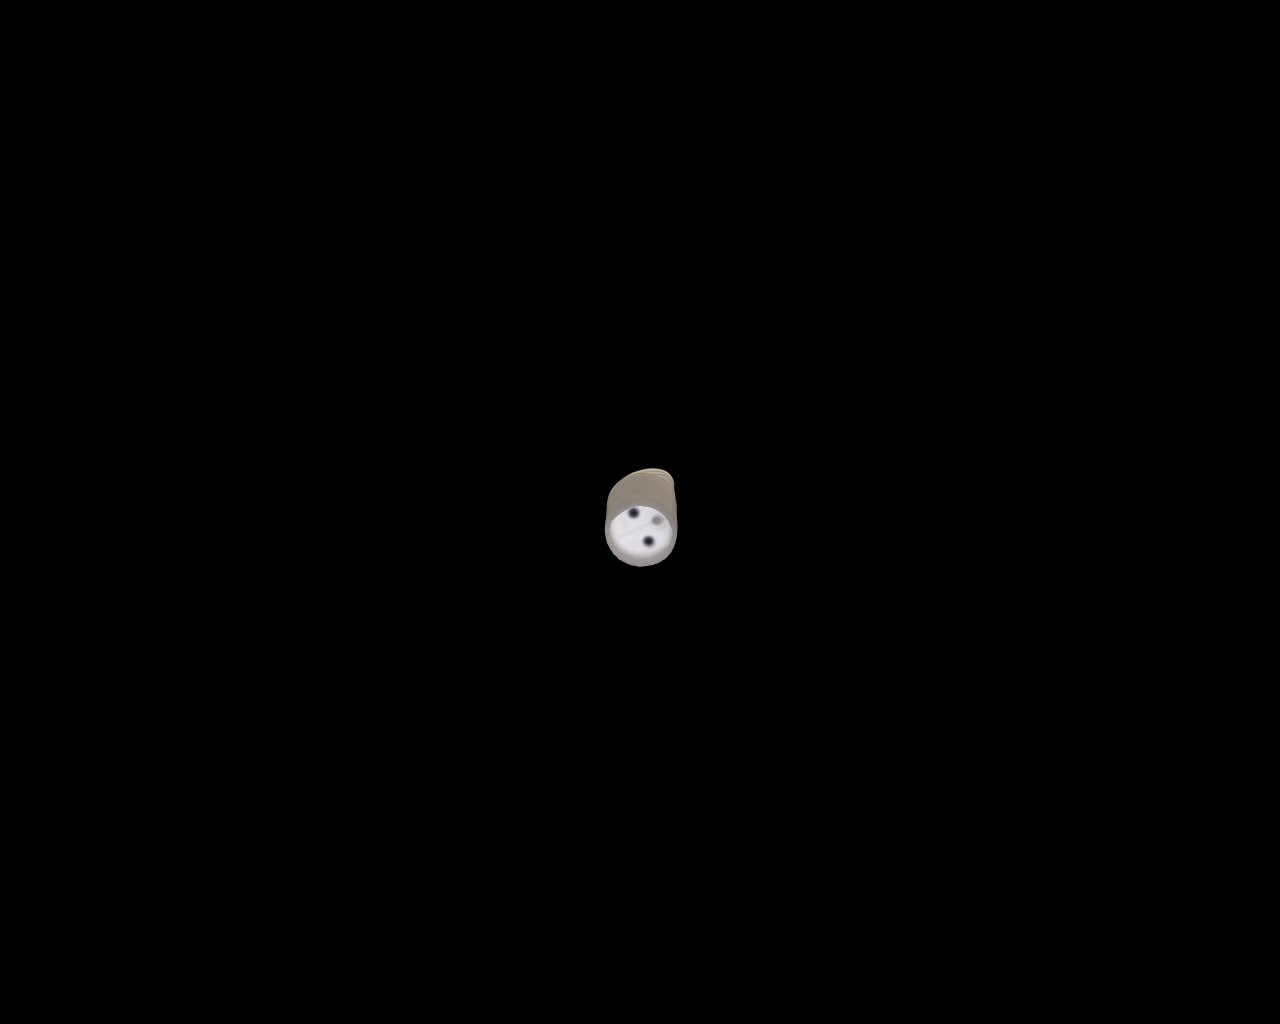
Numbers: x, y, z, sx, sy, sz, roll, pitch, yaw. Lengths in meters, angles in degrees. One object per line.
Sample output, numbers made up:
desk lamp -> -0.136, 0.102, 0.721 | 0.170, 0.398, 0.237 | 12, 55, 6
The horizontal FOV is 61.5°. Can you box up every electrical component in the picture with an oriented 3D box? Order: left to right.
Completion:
electrical component -> 0.001, -0.003, 0.650 | 0.043, 0.043, 0.081 | 0, 25, 0
